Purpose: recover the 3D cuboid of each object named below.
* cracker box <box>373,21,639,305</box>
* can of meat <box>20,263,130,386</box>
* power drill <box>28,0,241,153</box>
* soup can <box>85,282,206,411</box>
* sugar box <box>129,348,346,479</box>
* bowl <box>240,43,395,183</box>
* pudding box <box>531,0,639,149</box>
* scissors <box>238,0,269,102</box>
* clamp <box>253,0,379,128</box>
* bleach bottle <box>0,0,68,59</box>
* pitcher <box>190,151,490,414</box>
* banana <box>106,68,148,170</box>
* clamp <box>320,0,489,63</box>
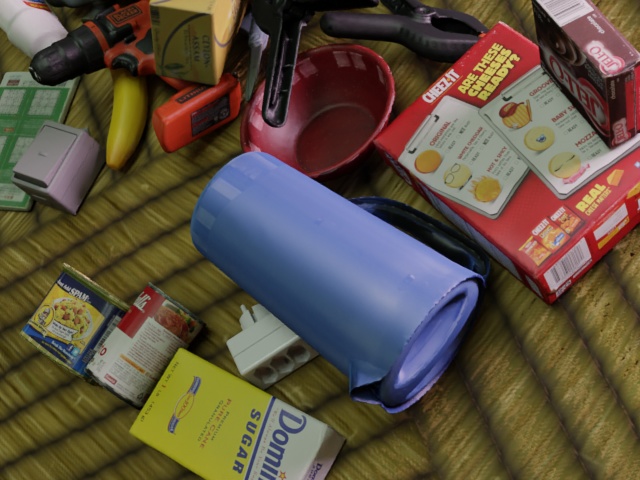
[{"bbox_3d":[0.179,-0.070,0.931,0.164,0.072,0.214,-43,54,-3],"label":"cracker box"},{"bbox_3d":[-0.235,0.084,1.053,0.102,0.057,0.084,28,81,33],"label":"can of meat"},{"bbox_3d":[-0.188,-0.175,1.124,0.184,0.057,0.188,-33,62,-22],"label":"power drill"},{"bbox_3d":[-0.164,0.100,1.004,0.069,0.068,0.102,31,81,33],"label":"soup can"},{"bbox_3d":[-0.075,0.172,0.940,0.176,0.048,0.093,21,75,33],"label":"sugar box"},{"bbox_3d":[0.005,-0.112,1.037,0.162,0.055,0.162,-13,55,19],"label":"bowl"},{"bbox_3d":[0.215,-0.142,0.856,0.039,0.090,0.113,-26,53,0],"label":"pudding box"},{"bbox_3d":[-0.080,-0.210,1.128,0.096,0.016,0.201,-5,48,32],"label":"scissors"},{"bbox_3d":[-0.029,-0.217,1.042,0.165,0.036,0.210,-53,38,21],"label":"clamp"},{"bbox_3d":[-0.364,-0.280,1.285,0.068,0.102,0.251,-51,61,11],"label":"bleach bottle"},{"bbox_3d":[0.015,0.020,0.909,0.243,0.149,0.145,35,101,25],"label":"pitcher"},{"bbox_3d":[-0.223,-0.166,1.188,0.070,0.037,0.198,-33,55,18],"label":"banana"},{"bbox_3d":[0.088,-0.205,1.038,0.172,0.039,0.120,29,50,34],"label":"clamp"}]
